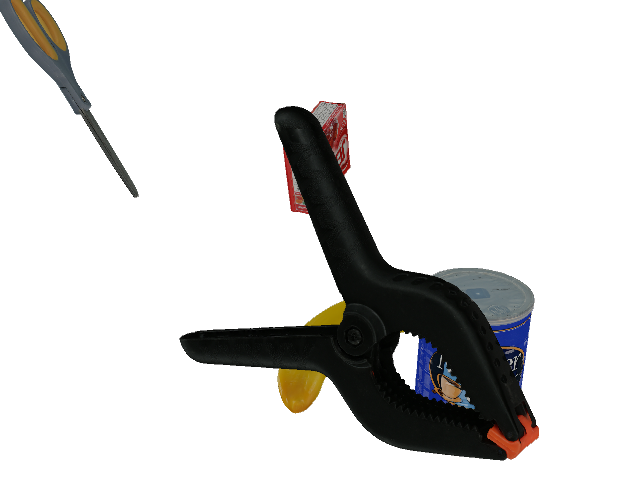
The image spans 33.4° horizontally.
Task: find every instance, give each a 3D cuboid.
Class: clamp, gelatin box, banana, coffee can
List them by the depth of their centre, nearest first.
[{"bbox_3d":[0.025,0.036,0.560,0.210,0.165,0.036,29,24,25],"label":"clamp"},{"bbox_3d":[0.019,0.078,0.833,0.070,0.037,0.197,16,26,36],"label":"banana"},{"bbox_3d":[-0.001,-0.078,1.000,0.030,0.073,0.089,12,40,21],"label":"gelatin box"},{"bbox_3d":[0.142,0.110,1.008,0.103,0.140,0.103,2,25,-1],"label":"coffee can"}]

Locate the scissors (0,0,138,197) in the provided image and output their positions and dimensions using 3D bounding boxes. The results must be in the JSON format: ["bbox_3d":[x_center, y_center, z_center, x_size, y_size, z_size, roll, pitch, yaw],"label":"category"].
[{"bbox_3d":[-0.215,-0.135,0.940,0.016,0.201,0.096,-28,26,10],"label":"scissors"}]
